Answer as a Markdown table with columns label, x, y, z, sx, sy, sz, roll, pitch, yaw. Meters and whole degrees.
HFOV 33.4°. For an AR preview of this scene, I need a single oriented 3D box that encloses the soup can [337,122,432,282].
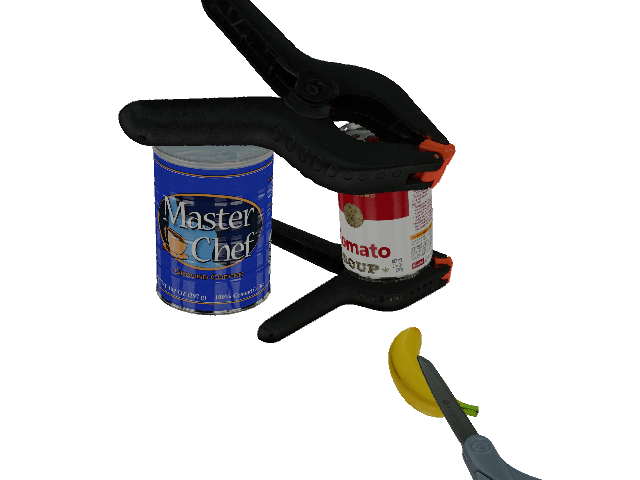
| label | x | y | z | sx | sy | sz | roll | pitch | yaw |
| --- | --- | --- | --- | --- | --- | --- | --- | --- | --- |
| soup can | 0.045 | -0.030 | 0.768 | 0.068 | 0.102 | 0.068 | -4 | 27 | 2 |

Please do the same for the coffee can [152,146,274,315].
| label | x | y | z | sx | sy | sz | roll | pitch | yaw |
| --- | --- | --- | --- | --- | --- | --- | --- | --- | --- |
| coffee can | -0.092 | -0.021 | 0.919 | 0.103 | 0.140 | 0.103 | 2 | 25 | -1 |

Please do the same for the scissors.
| label | x | y | z | sx | sy | sz | roll | pitch | yaw |
| --- | --- | --- | --- | --- | --- | --- | --- | --- | --- |
| scissors | 0.115 | 0.133 | 0.638 | 0.096 | 0.016 | 0.201 | 2 | 32 | -3 |

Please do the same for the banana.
| label | x | y | z | sx | sy | sz | roll | pitch | yaw |
| --- | --- | --- | --- | --- | --- | --- | --- | --- | --- |
| banana | 0.114 | 0.155 | 1.242 | 0.069 | 0.037 | 0.198 | 9 | 22 | -20 |

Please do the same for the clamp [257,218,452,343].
| label | x | y | z | sx | sy | sz | roll | pitch | yaw |
| --- | --- | --- | --- | --- | --- | --- | --- | --- | --- |
| clamp | 0.028 | 0.040 | 1.070 | 0.210 | 0.164 | 0.036 | 3 | -45 | -1 |

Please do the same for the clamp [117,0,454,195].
| label | x | y | z | sx | sy | sz | roll | pitch | yaw |
| --- | --- | --- | --- | --- | --- | --- | --- | --- | --- |
| clamp | -0.017 | -0.065 | 0.563 | 0.171 | 0.120 | 0.039 | 29 | -29 | 8 |
